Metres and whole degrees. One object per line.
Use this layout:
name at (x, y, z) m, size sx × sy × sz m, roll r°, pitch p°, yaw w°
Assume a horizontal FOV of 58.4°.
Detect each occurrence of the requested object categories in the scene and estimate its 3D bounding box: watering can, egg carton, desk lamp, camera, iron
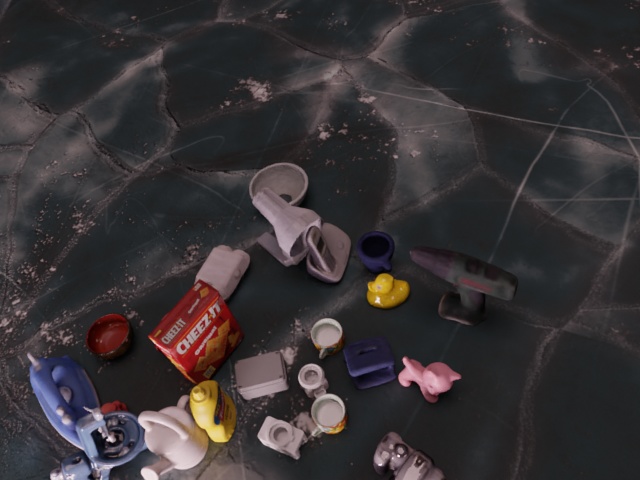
watering can at (-0.305, 0.402, 1.171) m, size 0.101 × 0.194 × 0.172 m, roll -10°, pitch 53°, yaw 3°
egg carton at (-0.248, 0.085, 1.466) m, size 0.107 × 0.069 × 0.150 m, roll 14°, pitch 59°, yaw 20°
desk lamp at (-0.085, -0.026, 1.425) m, size 0.202 × 0.214 × 0.118 m, roll 35°, pitch 67°, yaw 30°
camera at (0.151, 0.464, 1.100) m, size 0.142 × 0.101 × 0.137 m, roll 32°, pitch 66°, yaw 28°
iron at (-0.576, 0.360, 1.285) m, size 0.119 × 0.142 × 0.257 m, roll -37°, pitch 57°, yaw -16°

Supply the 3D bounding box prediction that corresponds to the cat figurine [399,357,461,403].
cat figurine at (0.228, 0.284, 1.204) m, size 0.127 × 0.118 × 0.067 m, roll 27°, pitch 63°, yaw 26°

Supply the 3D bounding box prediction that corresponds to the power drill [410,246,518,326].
power drill at (0.311, 0.102, 1.263) m, size 0.229 × 0.209 × 0.076 m, roll 12°, pitch 58°, yaw 19°

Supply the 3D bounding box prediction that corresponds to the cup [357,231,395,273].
cup at (0.146, 0.048, 1.403) m, size 0.092 × 0.095 × 0.117 m, roll -26°, pitch 54°, yaw -8°

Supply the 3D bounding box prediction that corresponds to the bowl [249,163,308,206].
bowl at (-0.108, -0.131, 1.592) m, size 0.167 × 0.075 × 0.167 m, roll -5°, pitch 54°, yaw 7°

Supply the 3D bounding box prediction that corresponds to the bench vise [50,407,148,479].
bench vise at (-0.453, 0.427, 1.164) m, size 0.121 × 0.220 × 0.208 m, roll 31°, pitch 66°, yaw 28°

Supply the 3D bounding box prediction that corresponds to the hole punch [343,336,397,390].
hole punch at (0.106, 0.261, 1.260) m, size 0.108 × 0.091 × 0.101 m, roll -17°, pitch 53°, yaw -2°

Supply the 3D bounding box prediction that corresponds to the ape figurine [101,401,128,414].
ape figurine at (-0.455, 0.391, 1.270) m, size 0.076 × 0.092 × 0.077 m, roll -12°, pitch 53°, yaw 2°

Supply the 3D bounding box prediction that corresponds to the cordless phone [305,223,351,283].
cordless phone at (0.013, 0.005, 1.402) m, size 0.094 × 0.185 × 0.147 m, roll 6°, pitch 56°, yaw 15°

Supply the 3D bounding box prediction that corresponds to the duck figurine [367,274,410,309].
duck figurine at (0.160, 0.112, 1.360) m, size 0.104 × 0.086 × 0.077 m, roll -10°, pitch 53°, yaw 3°
